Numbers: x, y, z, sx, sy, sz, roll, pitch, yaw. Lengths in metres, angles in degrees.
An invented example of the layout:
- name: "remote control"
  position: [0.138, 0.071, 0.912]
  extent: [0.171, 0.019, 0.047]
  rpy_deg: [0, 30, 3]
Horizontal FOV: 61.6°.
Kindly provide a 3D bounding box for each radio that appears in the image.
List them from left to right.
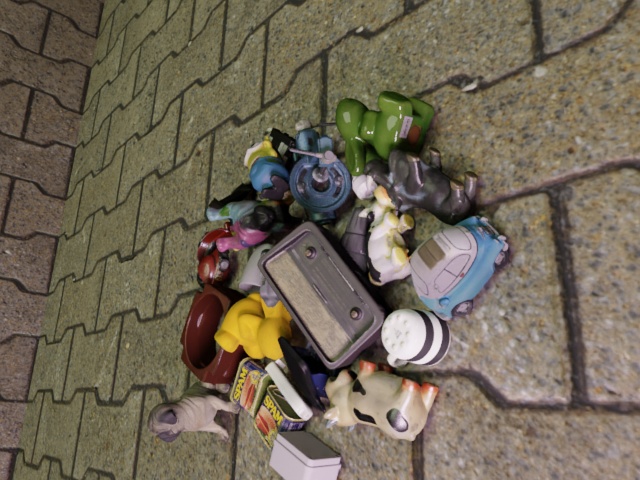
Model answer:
- name: "radio"
  position: [0.011, 0.087, 0.905]
  extent: [0.131, 0.073, 0.230]
  rpy_deg: [-42, 71, 12]

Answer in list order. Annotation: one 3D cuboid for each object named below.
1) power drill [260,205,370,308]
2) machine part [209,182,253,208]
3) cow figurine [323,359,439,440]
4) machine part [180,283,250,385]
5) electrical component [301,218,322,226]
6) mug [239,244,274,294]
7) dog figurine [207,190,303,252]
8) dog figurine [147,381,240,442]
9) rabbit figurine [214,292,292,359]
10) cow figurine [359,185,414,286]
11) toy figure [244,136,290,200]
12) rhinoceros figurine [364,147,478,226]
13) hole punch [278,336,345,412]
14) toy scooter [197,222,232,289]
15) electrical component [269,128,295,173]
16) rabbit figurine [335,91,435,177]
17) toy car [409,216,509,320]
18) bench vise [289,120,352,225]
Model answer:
- name: "power drill"
  position: [-0.005, 0.052, 0.999]
  extent: [0.207, 0.086, 0.232]
  rpy_deg: [0, 81, 18]
- name: "machine part"
  position: [-0.214, -0.102, 1.317]
  extent: [0.084, 0.139, 0.039]
  rpy_deg: [-32, 93, 35]
- name: "cow figurine"
  position: [0.083, 0.258, 0.852]
  extent: [0.195, 0.085, 0.127]
  rpy_deg: [8, 77, 50]
- name: "machine part"
  position: [-0.233, 0.215, 1.244]
  extent: [0.201, 0.087, 0.201]
  rpy_deg: [21, 92, 51]
- name: "electrical component"
  position: [-0.002, -0.003, 1.064]
  extent: [0.021, 0.094, 0.063]
  rpy_deg: [-50, -5, -29]
- name: "mug"
  position: [-0.129, 0.066, 1.185]
  extent: [0.110, 0.080, 0.107]
  rpy_deg: [-17, 49, 54]
- name: "dog figurine"
  position: [-0.123, -0.045, 1.183]
  extent: [0.219, 0.191, 0.108]
  rpy_deg: [-13, 89, 23]
- name: "dog figurine"
  position: [-0.298, 0.363, 1.182]
  extent: [0.172, 0.190, 0.121]
  rpy_deg: [13, 87, 53]
- name: "rabbit figurine"
  position: [-0.107, 0.179, 1.089]
  extent: [0.162, 0.121, 0.173]
  rpy_deg: [-58, 31, -8]
- name: "cow figurine"
  position: [0.111, -0.009, 0.928]
  extent: [0.098, 0.068, 0.167]
  rpy_deg: [-37, 51, 43]
- name: "toy figure"
  position: [-0.108, -0.141, 1.115]
  extent: [0.082, 0.089, 0.180]
  rpy_deg: [-32, 40, 1]
- name: "rhinoceros figurine"
  position: [0.159, -0.089, 0.863]
  extent: [0.191, 0.073, 0.112]
  rpy_deg: [31, 129, 26]
- name: "hole punch"
  position: [-0.008, 0.223, 0.978]
  extent: [0.142, 0.092, 0.115]
  rpy_deg: [33, 143, 50]
- name: "toy scooter"
  position: [-0.258, 0.030, 1.353]
  extent: [0.135, 0.075, 0.184]
  rpy_deg: [-45, 41, 30]
- name: "electrical component"
  position: [-0.084, -0.181, 1.232]
  extent: [0.134, 0.058, 0.114]
  rpy_deg: [44, 113, 48]
- name: "rabbit figurine"
  position: [0.100, -0.196, 0.973]
  extent: [0.170, 0.121, 0.159]
  rpy_deg: [27, 120, 37]
- name: "toy car"
  position: [0.190, 0.036, 0.787]
  extent: [0.161, 0.103, 0.109]
  rpy_deg: [-53, 43, 26]
- name: "bench vise"
  position: [-0.001, -0.148, 1.035]
  extent: [0.240, 0.129, 0.223]
  rpy_deg: [125, 145, -79]
